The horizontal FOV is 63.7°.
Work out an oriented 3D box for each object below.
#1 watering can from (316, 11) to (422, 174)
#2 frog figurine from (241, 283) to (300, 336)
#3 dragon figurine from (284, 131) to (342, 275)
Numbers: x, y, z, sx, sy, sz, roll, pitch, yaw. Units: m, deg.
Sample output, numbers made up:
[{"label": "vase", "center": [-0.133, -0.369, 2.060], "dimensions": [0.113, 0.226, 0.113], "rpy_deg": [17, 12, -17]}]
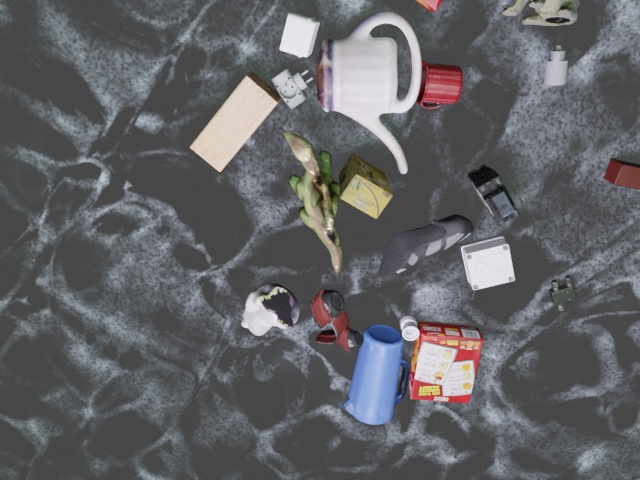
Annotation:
[{"label": "watering can", "center": [0.105, -0.311, 1.118], "dimensions": [0.224, 0.106, 0.342], "rpy_deg": [1, 110, 4]}, {"label": "frog figurine", "center": [-0.133, 0.188, 1.350], "dimensions": [0.137, 0.125, 0.157], "rpy_deg": [22, 148, -17]}, {"label": "dragon figurine", "center": [0.004, -0.058, 1.159], "dimensions": [0.122, 0.246, 0.404], "rpy_deg": [-18, 109, 4]}]
